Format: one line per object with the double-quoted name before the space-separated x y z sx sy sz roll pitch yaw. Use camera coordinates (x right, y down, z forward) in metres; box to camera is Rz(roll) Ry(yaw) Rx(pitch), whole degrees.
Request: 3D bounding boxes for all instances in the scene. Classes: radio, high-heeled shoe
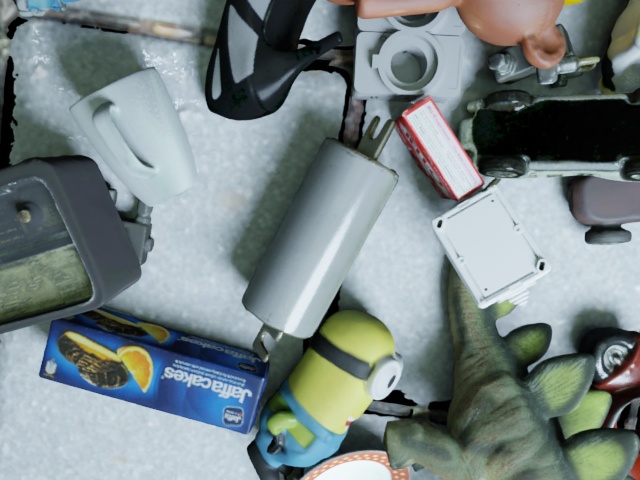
"radio" -0.290 0.014 0.475 0.230 0.073 0.131 -15 98 9
"high-heeled shoe" -0.056 -0.232 0.471 0.145 0.086 0.248 -15 81 31

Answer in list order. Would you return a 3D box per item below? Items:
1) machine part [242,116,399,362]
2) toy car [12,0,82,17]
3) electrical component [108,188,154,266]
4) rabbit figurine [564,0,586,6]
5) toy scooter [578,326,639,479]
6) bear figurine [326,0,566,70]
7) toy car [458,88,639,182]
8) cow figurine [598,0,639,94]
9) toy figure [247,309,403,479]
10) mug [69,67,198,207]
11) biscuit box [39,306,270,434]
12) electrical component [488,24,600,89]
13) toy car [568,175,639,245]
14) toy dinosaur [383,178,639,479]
"machine part" -0.001 -0.001 0.486 0.079 0.079 0.243 27 98 -4
"toy car" -0.204 -0.261 0.437 0.103 0.109 0.161 5 108 -18
"electrical component" -0.191 -0.001 0.513 0.063 0.021 0.094 12 98 -2
"rabbit figurine" 0.215 -0.267 0.415 0.163 0.122 0.173 25 143 28
"toy scooter" 0.303 0.182 0.513 0.135 0.075 0.183 15 95 3
"bear figurine" 0.092 -0.201 0.368 0.196 0.132 0.120 14 70 2
"toy car" 0.221 -0.089 0.461 0.202 0.056 0.073 4 90 24
"cow figurine" 0.298 -0.203 0.459 0.068 0.098 0.167 27 79 1
"toy figure" 0.000 0.146 0.506 0.089 0.082 0.180 42 99 -9
"mug" -0.152 -0.083 0.463 0.081 0.110 0.107 -29 110 0
"biscuit box" -0.151 0.120 0.511 0.203 0.059 0.062 16 98 -3
"electrical component" 0.190 -0.151 0.458 0.078 0.102 0.045 -20 92 26
"toy car" 0.332 -0.045 0.492 0.202 0.053 0.089 -6 88 4
"toy dinosaur" 0.166 0.183 0.478 0.199 0.105 0.471 -18 80 17
